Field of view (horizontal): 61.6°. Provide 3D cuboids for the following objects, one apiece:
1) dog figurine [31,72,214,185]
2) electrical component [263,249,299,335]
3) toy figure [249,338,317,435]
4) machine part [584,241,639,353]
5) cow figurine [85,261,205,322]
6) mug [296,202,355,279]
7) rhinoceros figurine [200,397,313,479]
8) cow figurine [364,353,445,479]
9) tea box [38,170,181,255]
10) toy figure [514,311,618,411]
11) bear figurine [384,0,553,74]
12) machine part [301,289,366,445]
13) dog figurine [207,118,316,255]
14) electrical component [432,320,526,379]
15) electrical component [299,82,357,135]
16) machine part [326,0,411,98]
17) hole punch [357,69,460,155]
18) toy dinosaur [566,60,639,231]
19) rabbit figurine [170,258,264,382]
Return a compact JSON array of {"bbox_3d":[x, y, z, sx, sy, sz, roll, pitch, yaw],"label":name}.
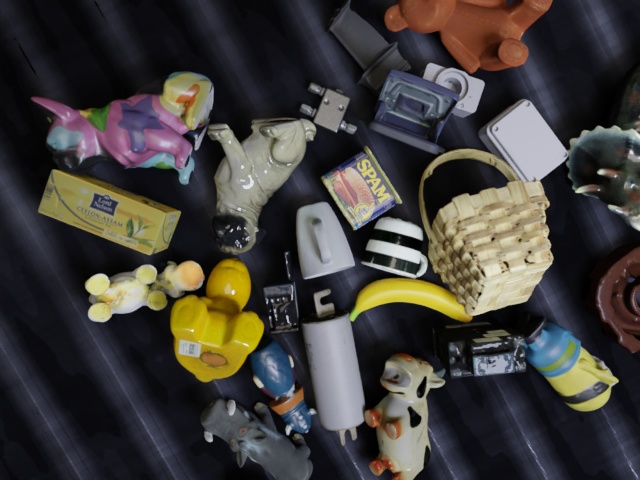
[{"bbox_3d":[-0.276,-0.171,0.755,0.219,0.108,0.191,16,81,-9],"label":"dog figurine"},{"bbox_3d":[-0.060,0.077,0.815,0.048,0.075,0.119,-9,99,-1],"label":"electrical component"},{"bbox_3d":[-0.057,0.228,0.836,0.064,0.058,0.154,-24,99,7],"label":"toy figure"},{"bbox_3d":[0.509,0.088,0.841,0.179,0.056,0.179,0,94,0],"label":"machine part"},{"bbox_3d":[-0.261,0.072,0.809,0.167,0.098,0.068,-12,89,-20],"label":"cow figurine"},{"bbox_3d":[-0.002,-0.002,0.799,0.081,0.109,0.107,-17,81,4],"label":"mug"},{"bbox_3d":[-0.097,0.306,0.814,0.190,0.112,0.073,41,95,-12],"label":"rhinoceros figurine"},{"bbox_3d":[0.133,0.264,0.822,0.127,0.086,0.194,-21,111,-39],"label":"cow figurine"},{"bbox_3d":[-0.303,-0.042,0.788,0.170,0.098,0.068,20,94,-4],"label":"tea box"},{"bbox_3d":[0.374,0.189,0.833,0.180,0.082,0.089,38,112,-11],"label":"toy figure"},{"bbox_3d":[0.202,-0.325,0.767,0.196,0.132,0.120,27,89,-9],"label":"bear figurine"},{"bbox_3d":[0.021,0.197,0.824,0.079,0.079,0.243,-10,96,-1],"label":"machine part"},{"bbox_3d":[-0.084,-0.080,0.802,0.172,0.121,0.190,-6,109,2],"label":"dog figurine"},{"bbox_3d":[0.236,0.163,0.800,0.115,0.134,0.058,-7,94,1],"label":"electrical component"},{"bbox_3d":[0.018,-0.199,0.822,0.094,0.021,0.063,24,93,-3],"label":"electrical component"},{"bbox_3d":[0.066,-0.289,0.809,0.084,0.039,0.139,-40,96,7],"label":"machine part"},{"bbox_3d":[0.131,-0.182,0.778,0.142,0.116,0.092,18,100,1],"label":"hole punch"},{"bbox_3d":[0.499,-0.194,0.789,0.192,0.131,0.404,24,85,-9],"label":"toy dinosaur"},{"bbox_3d":[-0.137,0.111,0.787,0.122,0.173,0.162,5,138,-1],"label":"rabbit figurine"}]
